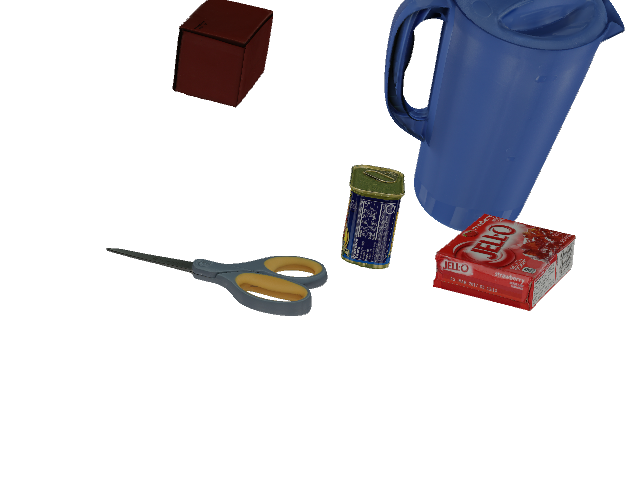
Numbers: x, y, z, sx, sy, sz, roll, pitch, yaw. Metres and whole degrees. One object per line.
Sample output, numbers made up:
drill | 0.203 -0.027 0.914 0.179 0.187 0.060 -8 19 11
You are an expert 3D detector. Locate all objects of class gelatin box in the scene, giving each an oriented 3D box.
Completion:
gelatin box | 0.132 0.014 0.762 0.073 0.030 0.089 15 27 28

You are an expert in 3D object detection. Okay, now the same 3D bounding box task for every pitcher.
pitcher | 0.144 -0.122 0.938 0.149 0.243 0.144 38 54 22

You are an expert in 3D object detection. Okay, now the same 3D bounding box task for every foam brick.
foam brick | -0.073 -0.144 0.807 0.053 0.051 0.078 15 32 7

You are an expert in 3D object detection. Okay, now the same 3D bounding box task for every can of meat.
can of meat | 0.054 -0.026 1.131 0.057 0.084 0.102 9 19 1

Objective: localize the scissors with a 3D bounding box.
scissors | -0.080 0.021 0.913 0.202 0.016 0.096 19 29 34
